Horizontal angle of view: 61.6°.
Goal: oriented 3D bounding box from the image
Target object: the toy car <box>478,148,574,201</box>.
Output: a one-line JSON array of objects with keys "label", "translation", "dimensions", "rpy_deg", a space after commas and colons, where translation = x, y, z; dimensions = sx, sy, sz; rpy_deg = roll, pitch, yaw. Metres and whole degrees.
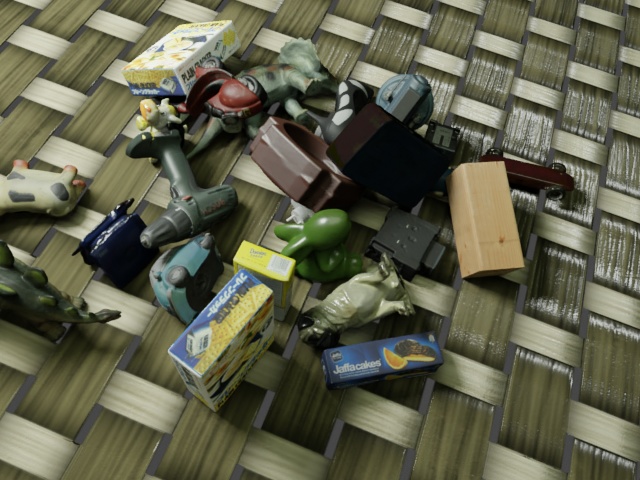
[{"label": "toy car", "translation": [0.439, -0.138, 1.154], "dimensions": [0.202, 0.053, 0.089], "rpy_deg": [15, 50, 6]}]

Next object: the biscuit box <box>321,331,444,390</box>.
[{"label": "biscuit box", "translation": [0.105, 0.207, 0.923], "dimensions": [0.203, 0.059, 0.063], "rpy_deg": [-8, 63, -10]}]

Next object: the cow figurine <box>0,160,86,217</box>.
[{"label": "cow figurine", "translation": [-0.557, -0.082, 1.002], "dimensions": [0.195, 0.085, 0.127], "rpy_deg": [5, 55, -4]}]

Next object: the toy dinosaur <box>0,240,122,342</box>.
[{"label": "toy dinosaur", "translation": [-0.549, 0.053, 0.861], "dimensions": [0.472, 0.198, 0.105], "rpy_deg": [15, 58, 0]}]

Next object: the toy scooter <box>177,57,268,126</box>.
[{"label": "toy scooter", "translation": [-0.199, -0.275, 1.043], "dimensions": [0.184, 0.075, 0.135], "rpy_deg": [36, 74, 26]}]

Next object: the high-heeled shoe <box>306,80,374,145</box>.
[{"label": "high-heeled shoe", "translation": [0.082, -0.265, 1.142], "dimensions": [0.145, 0.086, 0.249], "rpy_deg": [37, 48, 23]}]

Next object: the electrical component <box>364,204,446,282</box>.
[{"label": "electrical component", "translation": [0.171, 0.010, 1.041], "dimensions": [0.134, 0.058, 0.115], "rpy_deg": [28, 64, 10]}]

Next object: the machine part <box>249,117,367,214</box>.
[{"label": "machine part", "translation": [-0.022, -0.137, 1.027], "dimensions": [0.202, 0.201, 0.087], "rpy_deg": [43, 110, 18]}]

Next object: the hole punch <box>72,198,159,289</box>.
[{"label": "hole punch", "translation": [-0.355, 0.012, 0.955], "dimensions": [0.092, 0.115, 0.142], "rpy_deg": [39, 64, 6]}]

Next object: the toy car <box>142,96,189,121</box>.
[{"label": "toy car", "translation": [-0.291, -0.303, 1.162], "dimensions": [0.074, 0.056, 0.202], "rpy_deg": [32, 62, 32]}]

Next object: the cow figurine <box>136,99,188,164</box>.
[{"label": "cow figurine", "translation": [-0.304, -0.221, 1.053], "dimensions": [0.098, 0.167, 0.068], "rpy_deg": [-23, 79, -22]}]

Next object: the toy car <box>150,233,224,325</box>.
[{"label": "toy car", "translation": [-0.244, 0.060, 0.946], "dimensions": [0.103, 0.109, 0.162], "rpy_deg": [7, 50, 18]}]

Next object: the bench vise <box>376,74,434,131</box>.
[{"label": "bench vise", "translation": [0.162, -0.259, 1.144], "dimensions": [0.129, 0.223, 0.241], "rpy_deg": [25, 31, 3]}]

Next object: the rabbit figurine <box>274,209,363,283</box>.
[{"label": "rabbit figurine", "translation": [-0.002, -0.003, 0.964], "dimensions": [0.159, 0.170, 0.121], "rpy_deg": [-5, 62, -10]}]

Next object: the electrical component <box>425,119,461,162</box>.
[{"label": "electrical component", "translation": [0.256, -0.199, 1.172], "dimensions": [0.075, 0.047, 0.119], "rpy_deg": [21, 60, 7]}]

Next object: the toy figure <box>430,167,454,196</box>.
[{"label": "toy figure", "translation": [0.284, -0.117, 1.123], "dimensions": [0.154, 0.064, 0.058], "rpy_deg": [18, 24, -1]}]

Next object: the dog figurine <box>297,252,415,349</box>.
[{"label": "dog figurine", "translation": [0.058, 0.115, 0.963], "dimensions": [0.191, 0.172, 0.121], "rpy_deg": [-26, 78, 15]}]

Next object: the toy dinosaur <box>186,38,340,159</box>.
[{"label": "toy dinosaur", "translation": [-0.131, -0.313, 1.160], "dimensions": [0.405, 0.131, 0.192], "rpy_deg": [-22, 53, -12]}]

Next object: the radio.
[{"label": "radio", "translation": [0.135, -0.154, 1.018], "dimensions": [0.229, 0.131, 0.073], "rpy_deg": [20, 28, -44]}]

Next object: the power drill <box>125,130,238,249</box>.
[{"label": "power drill", "translation": [-0.269, -0.098, 0.980], "dimensions": [0.232, 0.086, 0.207], "rpy_deg": [-23, 72, -50]}]
